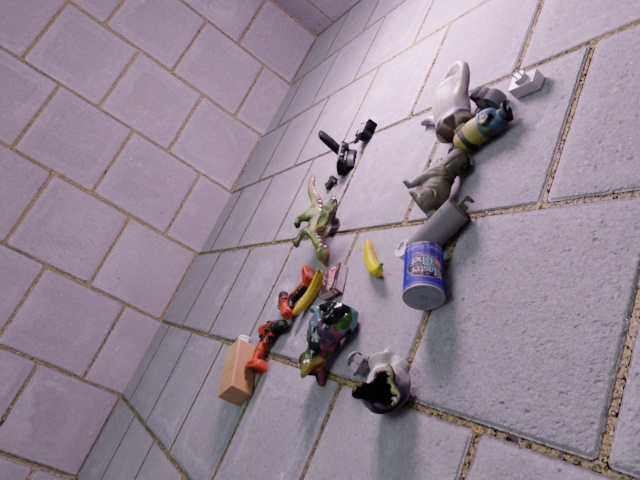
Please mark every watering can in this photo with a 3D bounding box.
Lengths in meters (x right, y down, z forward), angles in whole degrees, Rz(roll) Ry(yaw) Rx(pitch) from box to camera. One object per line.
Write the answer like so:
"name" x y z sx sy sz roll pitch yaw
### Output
"watering can" 0.397 -0.400 1.625 0.341 0.104 0.229 111 163 -63

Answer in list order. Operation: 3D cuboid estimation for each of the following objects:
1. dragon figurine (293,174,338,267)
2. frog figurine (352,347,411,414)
"dragon figurine" 0.006 -0.097 1.930 0.240 0.122 0.417 -26 57 54
"frog figurine" 0.157 0.330 1.214 0.136 0.123 0.160 -61 -14 12
